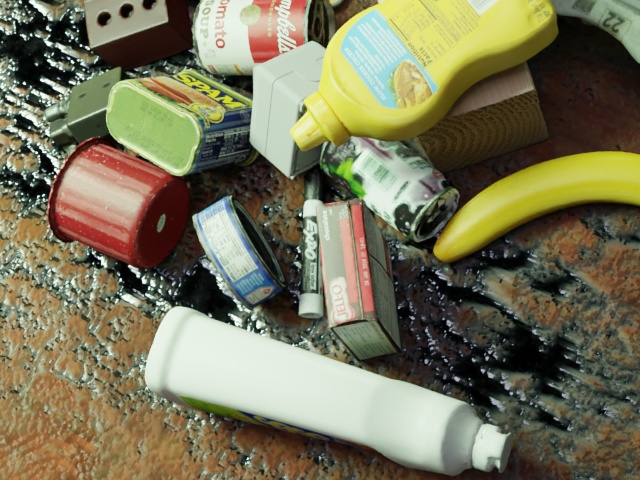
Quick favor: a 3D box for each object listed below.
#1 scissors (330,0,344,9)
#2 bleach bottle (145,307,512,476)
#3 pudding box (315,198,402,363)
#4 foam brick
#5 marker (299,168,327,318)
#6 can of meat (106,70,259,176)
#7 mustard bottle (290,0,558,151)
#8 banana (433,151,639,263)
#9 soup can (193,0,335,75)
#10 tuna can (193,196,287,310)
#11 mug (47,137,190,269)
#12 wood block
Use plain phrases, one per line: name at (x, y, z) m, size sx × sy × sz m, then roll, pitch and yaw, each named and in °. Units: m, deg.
scissors at (-0.049, -0.257, 0.907) m, size 0.202 × 0.016 × 0.096 m, roll 14°, pitch 88°, yaw 1°
bleach bottle at (0.009, 0.114, 0.750) m, size 0.251 × 0.102 × 0.068 m, roll 13°, pitch 75°, yaw 23°
pudding box at (0.028, 0.031, 0.766) m, size 0.039 × 0.113 × 0.090 m, roll -9°, pitch 69°, yaw 12°
foam brick at (-0.159, -0.190, 0.939) m, size 0.078 × 0.051 × 0.053 m, roll -17°, pitch 68°, yaw 13°
marker at (-0.005, 0.001, 0.840) m, size 0.020 × 0.020 × 0.121 m, roll -4°, pitch 71°, yaw 18°
can of meat at (-0.110, -0.095, 0.863) m, size 0.102 × 0.083 × 0.057 m, roll 30°, pitch 117°, yaw 25°
mustard bottle at (0.061, -0.124, 0.736) m, size 0.191 × 0.058 × 0.096 m, roll -36°, pitch 69°, yaw 4°
banana at (0.178, -0.028, 0.776) m, size 0.198 × 0.037 × 0.069 m, roll -7°, pitch 70°, yaw 17°
soup can at (-0.045, -0.171, 0.885) m, size 0.102 × 0.068 × 0.068 m, roll 2°, pitch 73°, yaw 20°
tuna can at (-0.061, 0.009, 0.819) m, size 0.034 × 0.086 × 0.086 m, roll -31°, pitch 65°, yaw 5°
mug at (-0.153, -0.034, 0.873) m, size 0.082 × 0.093 × 0.117 m, roll 22°, pitch 45°, yaw 19°
wood block at (0.099, -0.169, 0.822) m, size 0.091 × 0.090 × 0.206 m, roll -19°, pitch 67°, yaw 12°
